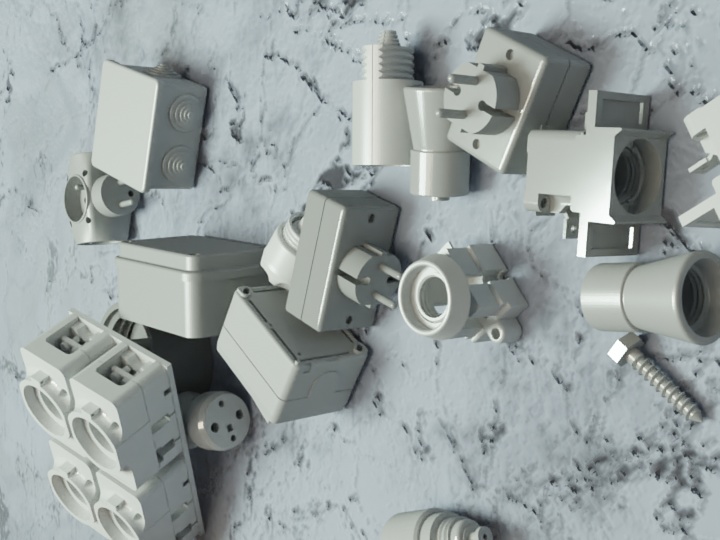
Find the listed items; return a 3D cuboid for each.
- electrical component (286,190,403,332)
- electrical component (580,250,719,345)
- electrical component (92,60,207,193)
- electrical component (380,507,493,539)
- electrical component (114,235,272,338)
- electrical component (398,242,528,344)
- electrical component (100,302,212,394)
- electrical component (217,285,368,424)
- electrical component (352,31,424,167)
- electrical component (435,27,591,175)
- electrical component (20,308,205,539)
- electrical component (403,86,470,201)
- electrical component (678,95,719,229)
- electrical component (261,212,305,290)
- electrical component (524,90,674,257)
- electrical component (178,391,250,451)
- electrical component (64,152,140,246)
[{"bbox_3d":[0.000,0.000,0.674,0.076,0.047,0.083,30,114,44],"label":"electrical component"},{"bbox_3d":[0.140,0.013,0.521,0.065,0.044,0.044,-1,91,54],"label":"electrical component"},{"bbox_3d":[-0.168,-0.115,0.857,0.100,0.048,0.099,27,112,45],"label":"electrical component"},{"bbox_3d":[0.046,0.161,0.637,0.078,0.040,0.040,-23,75,47],"label":"electrical component"},{"bbox_3d":[-0.122,0.009,0.791,0.113,0.078,0.057,10,103,48],"label":"electrical component"},{"bbox_3d":[0.055,0.014,0.606,0.048,0.055,0.066,-49,57,38],"label":"electrical component"},{"bbox_3d":[-0.174,0.073,0.868,0.108,0.060,0.108,4,96,49],"label":"electrical component"},{"bbox_3d":[-0.051,0.052,0.724,0.096,0.062,0.061,47,128,36],"label":"electrical component"},{"bbox_3d":[0.017,-0.104,0.651,0.043,0.043,0.081,5,96,49],"label":"electrical component"},{"bbox_3d":[0.070,-0.089,0.566,0.047,0.077,0.065,40,121,40],"label":"electrical component"},{"bbox_3d":[-0.188,0.135,0.817,0.105,0.060,0.186,24,135,30],"label":"electrical component"},{"bbox_3d":[0.047,-0.073,0.622,0.044,0.044,0.065,14,108,48],"label":"electrical component"},{"bbox_3d":[0.179,-0.051,0.472,0.081,0.042,0.063,-37,63,43],"label":"electrical component"},{"bbox_3d":[-0.037,-0.018,0.718,0.043,0.043,0.062,55,129,31],"label":"electrical component"},{"bbox_3d":[0.117,-0.048,0.542,0.064,0.042,0.081,11,100,50],"label":"electrical component"},{"bbox_3d":[-0.116,0.114,0.816,0.055,0.045,0.045,-8,86,49],"label":"electrical component"},{"bbox_3d":[-0.215,-0.063,0.917,0.079,0.044,0.077,-7,87,48],"label":"electrical component"}]
